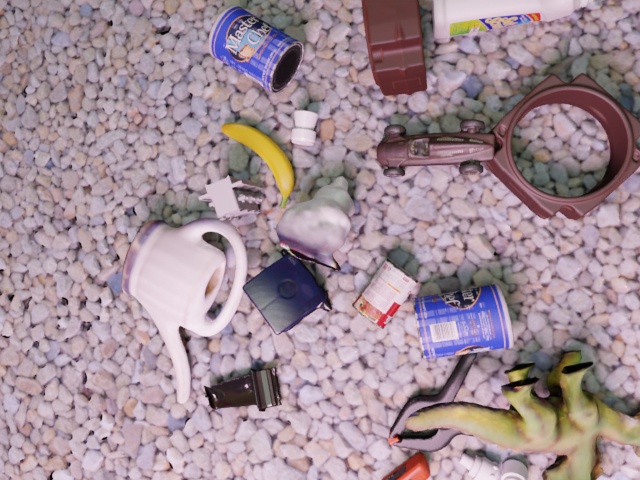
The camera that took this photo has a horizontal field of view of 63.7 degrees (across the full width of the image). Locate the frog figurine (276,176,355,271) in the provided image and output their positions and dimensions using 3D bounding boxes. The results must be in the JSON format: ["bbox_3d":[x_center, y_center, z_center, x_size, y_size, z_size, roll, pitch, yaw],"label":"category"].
[{"bbox_3d":[0.003,-0.044,0.867,0.122,0.161,0.137,27,-12,-27],"label":"frog figurine"}]

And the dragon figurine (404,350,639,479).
[{"bbox_3d":[0.343,0.310,0.772,0.411,0.243,0.122,-15,-2,-7],"label":"dragon figurine"}]

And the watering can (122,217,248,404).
[{"bbox_3d":[-0.262,0.108,0.933,0.225,0.345,0.104,26,9,12],"label":"watering can"}]
